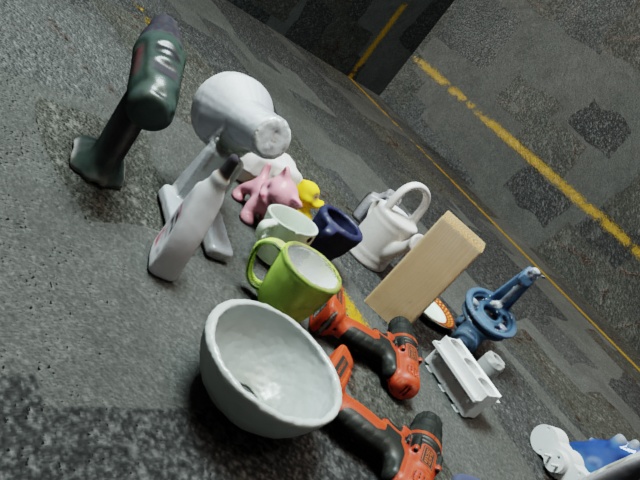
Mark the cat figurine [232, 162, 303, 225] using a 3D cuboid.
[{"bbox_3d":[-0.082,-0.081,0.964,0.067,0.117,0.127,22,27,-38],"label":"cat figurine"}]

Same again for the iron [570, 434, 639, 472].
[{"bbox_3d":[0.536,0.420,0.966,0.119,0.141,0.257,8,38,-55],"label":"iron"}]

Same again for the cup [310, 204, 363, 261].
[{"bbox_3d":[0.009,0.004,0.980,0.091,0.095,0.118,42,21,5],"label":"cup"}]

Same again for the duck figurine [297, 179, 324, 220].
[{"bbox_3d":[-0.041,-0.076,1.069,0.105,0.086,0.077,32,22,-20],"label":"duck figurine"}]

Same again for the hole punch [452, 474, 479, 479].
[{"bbox_3d":[0.165,0.322,0.604,0.109,0.091,0.101,35,21,-14],"label":"hole punch"}]

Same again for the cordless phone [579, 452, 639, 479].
[{"bbox_3d":[0.363,0.341,0.770,0.094,0.185,0.148,50,23,26],"label":"cordless phone"}]

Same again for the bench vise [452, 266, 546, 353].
[{"bbox_3d":[0.353,0.119,1.156,0.121,0.219,0.207,38,21,-5],"label":"bench vise"}]

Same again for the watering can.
[{"bbox_3d":[0.153,-0.030,1.154,0.172,0.194,0.101,51,23,27],"label":"watering can"}]

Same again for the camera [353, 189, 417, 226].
[{"bbox_3d":[0.167,-0.068,1.386,0.143,0.100,0.137,39,21,-3],"label":"camera"}]

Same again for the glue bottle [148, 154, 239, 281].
[{"bbox_3d":[-0.146,-0.034,0.682,0.037,0.173,0.078,28,23,-28],"label":"glue bottle"}]

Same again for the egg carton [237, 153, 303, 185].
[{"bbox_3d":[-0.105,-0.139,1.111,0.151,0.069,0.107,24,26,-36],"label":"egg carton"}]

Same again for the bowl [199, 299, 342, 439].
[{"bbox_3d":[-0.063,0.145,0.599,0.168,0.074,0.167,34,21,-15],"label":"bowl"}]

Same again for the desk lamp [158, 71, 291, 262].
[{"bbox_3d":[-0.131,-0.115,0.816,0.118,0.213,0.202,23,27,-38],"label":"desk lamp"}]

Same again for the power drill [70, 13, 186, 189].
[{"bbox_3d":[-0.248,-0.182,0.760,0.076,0.208,0.229,26,25,-33],"label":"power drill"}]
